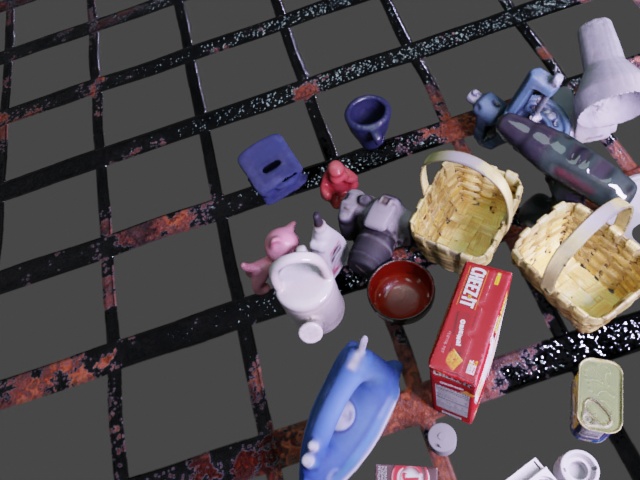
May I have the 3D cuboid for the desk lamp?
[{"bbox_3d":[0.487,-0.266,1.013,0.118,0.214,0.203,-8,58,8],"label":"desk lamp"}]

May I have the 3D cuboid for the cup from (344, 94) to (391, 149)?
[{"bbox_3d":[0.104,-0.217,1.140,0.091,0.095,0.117,-19,58,1],"label":"cup"}]

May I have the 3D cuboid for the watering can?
[{"bbox_3d":[-0.020,0.082,0.932,0.101,0.194,0.172,-31,58,-6],"label":"watering can"}]

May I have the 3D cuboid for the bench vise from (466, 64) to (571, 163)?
[{"bbox_3d":[0.348,-0.225,1.016,0.206,0.220,0.121,18,65,22],"label":"bench vise"}]

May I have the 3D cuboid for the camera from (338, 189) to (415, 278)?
[{"bbox_3d":[0.087,-0.012,1.019,0.142,0.101,0.137,20,66,23],"label":"camera"}]

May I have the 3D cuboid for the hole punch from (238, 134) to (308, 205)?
[{"bbox_3d":[-0.093,-0.143,1.143,0.109,0.091,0.101,-34,58,-8],"label":"hole punch"}]

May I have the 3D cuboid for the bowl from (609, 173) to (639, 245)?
[{"bbox_3d":[0.547,-0.025,0.939,0.167,0.075,0.167,-6,59,10],"label":"bowl"}]

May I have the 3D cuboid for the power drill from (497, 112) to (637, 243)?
[{"bbox_3d":[0.385,-0.093,0.936,0.229,0.209,0.076,32,71,27],"label":"power drill"}]

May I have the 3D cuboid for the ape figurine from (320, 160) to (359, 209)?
[{"bbox_3d":[0.033,-0.116,1.098,0.077,0.092,0.076,-12,58,6],"label":"ape figurine"}]

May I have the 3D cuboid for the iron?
[{"bbox_3d":[0.025,0.264,0.844,0.118,0.142,0.258,20,66,23],"label":"iron"}]

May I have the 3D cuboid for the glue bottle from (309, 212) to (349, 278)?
[{"bbox_3d":[0.009,0.004,0.984,0.037,0.173,0.078,18,65,22],"label":"glue bottle"}]

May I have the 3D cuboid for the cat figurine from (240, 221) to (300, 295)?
[{"bbox_3d":[-0.084,0.027,1.024,0.128,0.118,0.067,-30,58,-6],"label":"cat figurine"}]
